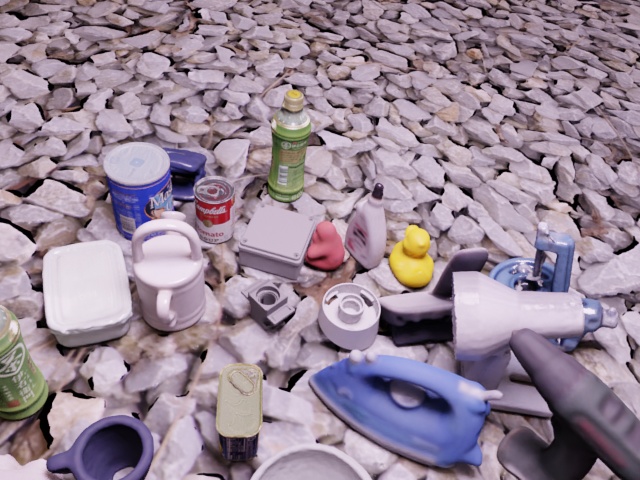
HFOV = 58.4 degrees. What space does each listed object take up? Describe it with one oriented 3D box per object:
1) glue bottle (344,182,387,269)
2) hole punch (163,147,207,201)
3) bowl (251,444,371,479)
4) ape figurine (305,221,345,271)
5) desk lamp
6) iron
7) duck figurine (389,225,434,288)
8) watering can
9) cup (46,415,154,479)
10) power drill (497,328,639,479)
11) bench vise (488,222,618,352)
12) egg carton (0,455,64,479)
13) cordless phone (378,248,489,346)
[{"bbox_3d":[0.084,-0.031,0.962,0.037,0.173,0.078,-28,57,-30],"label":"glue bottle"},{"bbox_3d":[-0.270,-0.139,1.061,0.108,0.091,0.101,9,47,-1],"label":"hole punch"},{"bbox_3d":[-0.012,0.335,0.676,0.167,0.075,0.167,5,47,-5],"label":"bowl"},{"bbox_3d":[0.009,0.003,0.974,0.078,0.092,0.076,-32,59,-32],"label":"ape figurine"},{"bbox_3d":[0.261,0.141,0.805,0.203,0.213,0.118,9,47,-1],"label":"desk lamp"},{"bbox_3d":[0.111,0.202,0.773,0.258,0.141,0.119,18,47,8],"label":"iron"},{"bbox_3d":[0.164,0.022,0.986,0.077,0.086,0.104,0,48,-9],"label":"duck figurine"},{"bbox_3d":[-0.223,0.034,0.839,0.101,0.194,0.172,-17,52,-22],"label":"watering can"},{"bbox_3d":[-0.254,0.272,0.681,0.118,0.095,0.091,-5,49,-14],"label":"cup"},{"bbox_3d":[0.306,0.240,0.724,0.229,0.208,0.076,39,53,25],"label":"power drill"},{"bbox_3d":[0.362,0.064,0.887,0.207,0.220,0.121,7,47,-2],"label":"bench vise"},{"bbox_3d":[-0.357,0.319,0.639,0.107,0.069,0.150,7,47,-3],"label":"egg carton"},{"bbox_3d":[0.171,0.072,0.873,0.148,0.185,0.094,-7,49,-15],"label":"cordless phone"}]
